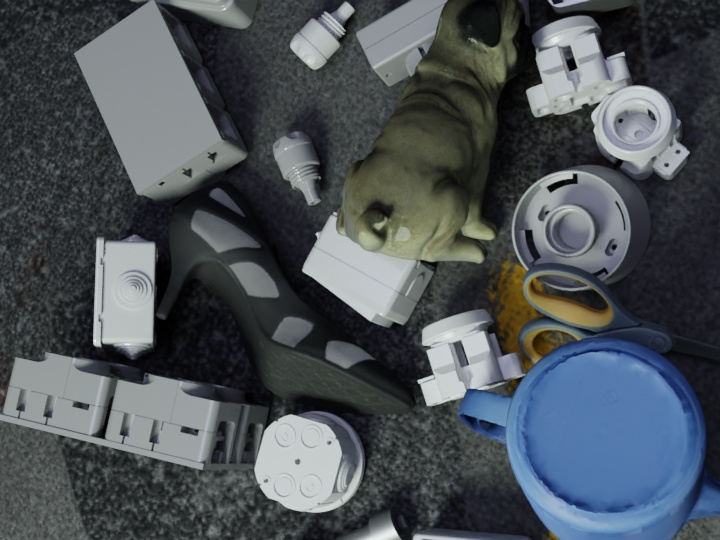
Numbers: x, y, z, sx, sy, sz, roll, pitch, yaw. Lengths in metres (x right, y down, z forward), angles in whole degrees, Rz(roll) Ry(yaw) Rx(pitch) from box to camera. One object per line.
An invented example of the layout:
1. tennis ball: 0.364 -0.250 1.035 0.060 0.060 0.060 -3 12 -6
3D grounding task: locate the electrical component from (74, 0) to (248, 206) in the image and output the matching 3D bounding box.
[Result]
1. electrical component: -0.172 -0.144 0.942 0.089 0.062 0.150 -31 72 12

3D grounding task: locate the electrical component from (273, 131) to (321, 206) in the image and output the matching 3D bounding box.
1. electrical component: -0.049 -0.084 0.905 0.035 0.035 0.061 -25 76 13

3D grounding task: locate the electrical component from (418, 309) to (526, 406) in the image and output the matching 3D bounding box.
1. electrical component: 0.081 0.065 0.824 0.078 0.058 0.057 -20 78 14

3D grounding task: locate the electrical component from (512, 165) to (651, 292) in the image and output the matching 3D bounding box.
1. electrical component: 0.167 -0.032 0.821 0.099 0.064 0.099 2 94 25

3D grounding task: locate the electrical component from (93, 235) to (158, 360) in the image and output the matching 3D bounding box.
1. electrical component: -0.195 0.024 0.902 0.048 0.100 0.099 1 80 -10

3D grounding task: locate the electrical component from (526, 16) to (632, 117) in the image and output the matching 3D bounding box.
1. electrical component: 0.165 -0.160 0.835 0.078 0.058 0.057 -17 79 15

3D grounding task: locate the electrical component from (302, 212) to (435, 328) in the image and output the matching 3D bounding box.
1. electrical component: 0.000 0.000 0.859 0.096 0.062 0.061 29 90 21

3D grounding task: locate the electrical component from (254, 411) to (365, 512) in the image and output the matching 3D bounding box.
1. electrical component: -0.040 0.152 0.852 0.080 0.051 0.080 -3 80 18

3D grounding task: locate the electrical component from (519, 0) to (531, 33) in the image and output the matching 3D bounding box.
1. electrical component: 0.114 -0.218 0.869 0.043 0.043 0.081 -5 79 18

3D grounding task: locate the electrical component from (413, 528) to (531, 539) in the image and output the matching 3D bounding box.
1. electrical component: 0.088 0.226 0.791 0.096 0.061 0.061 1 81 19

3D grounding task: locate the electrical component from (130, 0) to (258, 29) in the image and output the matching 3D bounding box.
1. electrical component: -0.148 -0.266 0.957 0.113 0.057 0.078 13 85 20

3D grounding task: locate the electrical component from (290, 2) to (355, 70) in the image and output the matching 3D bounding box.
1. electrical component: -0.029 -0.203 0.919 0.061 0.035 0.035 -47 70 3

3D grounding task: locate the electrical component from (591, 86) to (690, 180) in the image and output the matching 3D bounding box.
1. electrical component: 0.209 -0.105 0.810 0.078 0.057 0.058 42 95 20

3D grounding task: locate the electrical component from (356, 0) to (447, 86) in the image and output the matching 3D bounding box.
1. electrical component: 0.053 -0.176 0.880 0.083 0.047 0.075 -28 73 12

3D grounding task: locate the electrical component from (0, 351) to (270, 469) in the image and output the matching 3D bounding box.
1. electrical component: -0.180 0.112 0.877 0.186 0.105 0.060 9 84 20
